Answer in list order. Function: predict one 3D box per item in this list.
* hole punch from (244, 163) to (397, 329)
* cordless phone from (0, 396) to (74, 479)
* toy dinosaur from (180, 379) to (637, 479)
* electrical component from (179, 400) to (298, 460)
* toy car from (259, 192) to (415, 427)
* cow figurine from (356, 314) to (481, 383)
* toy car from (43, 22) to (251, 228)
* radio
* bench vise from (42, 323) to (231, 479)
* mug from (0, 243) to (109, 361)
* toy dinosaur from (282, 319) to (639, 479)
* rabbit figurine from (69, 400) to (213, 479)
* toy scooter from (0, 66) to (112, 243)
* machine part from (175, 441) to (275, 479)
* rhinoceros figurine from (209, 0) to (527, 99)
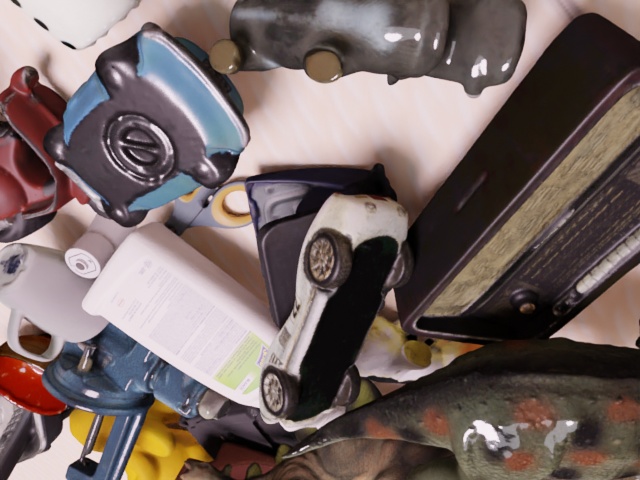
[{"bbox_3d":[-0.001,-0.001,0.448,0.116,0.092,0.142,-16,124,-14],"label":"hole punch"},{"bbox_3d":[-0.416,0.281,0.701,0.147,0.184,0.088,-28,119,30],"label":"cordless phone"},{"bbox_3d":[0.086,0.222,0.507,0.472,0.199,0.104,-2,124,17],"label":"toy dinosaur"},{"bbox_3d":[-0.083,0.225,0.648,0.134,0.058,0.114,-19,121,27],"label":"electrical component"},{"bbox_3d":[0.008,0.059,0.401,0.073,0.056,0.201,2,119,-36],"label":"toy car"},{"bbox_3d":[0.071,0.109,0.510,0.167,0.068,0.098,24,135,3],"label":"cow figurine"},{"bbox_3d":[-0.116,-0.085,0.395,0.162,0.103,0.109,-28,113,34],"label":"toy car"},{"bbox_3d":[0.157,-0.018,0.367,0.131,0.073,0.229,14,132,-21],"label":"radio"},{"bbox_3d":[-0.209,0.179,0.580,0.224,0.129,0.240,23,94,7],"label":"bench vise"},{"bbox_3d":[-0.266,0.055,0.517,0.081,0.109,0.107,12,157,27],"label":"mug"},{"bbox_3d":[0.170,0.121,0.385,0.405,0.131,0.191,-3,125,-2],"label":"toy dinosaur"},{"bbox_3d":[-0.230,0.259,0.674,0.162,0.122,0.173,-32,111,27],"label":"rabbit figurine"},{"bbox_3d":[-0.250,-0.072,0.461,0.184,0.075,0.135,-9,123,19],"label":"toy scooter"},{"bbox_3d":[-0.077,0.335,0.563,0.201,0.201,0.087,18,131,1],"label":"machine part"},{"bbox_3d":[0.024,-0.125,0.327,0.191,0.112,0.073,12,101,22],"label":"rhinoceros figurine"}]
